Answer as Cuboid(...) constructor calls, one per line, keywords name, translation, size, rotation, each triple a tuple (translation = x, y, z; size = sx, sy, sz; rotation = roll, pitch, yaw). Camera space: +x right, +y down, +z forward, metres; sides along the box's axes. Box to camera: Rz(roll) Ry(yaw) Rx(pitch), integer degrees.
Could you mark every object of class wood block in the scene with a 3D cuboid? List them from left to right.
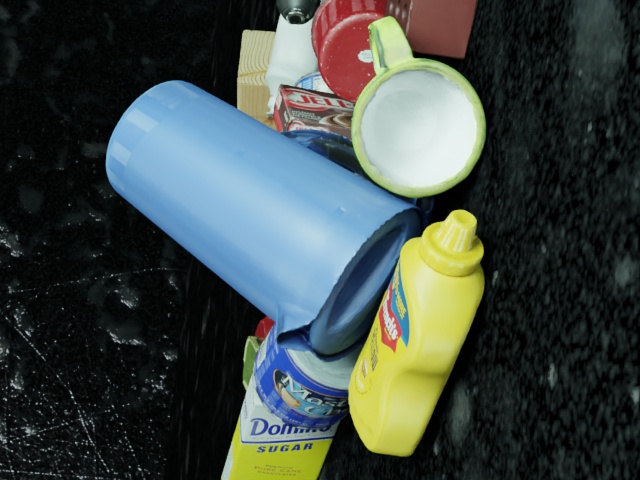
Cuboid(name="wood block", translation=(-0.050, -0.138, 1.265), size=(0.206, 0.091, 0.090), rotation=(96, 178, -52))

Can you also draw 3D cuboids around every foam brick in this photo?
Cuboid(name="foam brick", translation=(0.084, -0.175, 0.825), size=(0.078, 0.051, 0.053), rotation=(-115, 34, -69))

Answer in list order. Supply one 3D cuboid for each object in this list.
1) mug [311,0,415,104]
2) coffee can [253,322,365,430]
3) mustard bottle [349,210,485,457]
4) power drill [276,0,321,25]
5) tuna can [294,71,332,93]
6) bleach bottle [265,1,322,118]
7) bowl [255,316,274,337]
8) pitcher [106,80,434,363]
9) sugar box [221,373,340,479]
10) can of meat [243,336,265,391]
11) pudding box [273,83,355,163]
Cuboid(name="mug", translation=(0.044, -0.156, 0.919), size=(0.117, 0.093, 0.081), rotation=(60, -167, -23))
Cuboid(name="coffee can", translation=(0.005, 0.096, 0.913), size=(0.140, 0.102, 0.103), rotation=(120, 155, -63))
Cuboid(name="mustard bottle", translation=(0.070, 0.056, 0.734), size=(0.096, 0.058, 0.192), rotation=(-89, 13, -49))
Cuboid(name="power drill", translation=(-0.001, -0.308, 0.940), size=(0.188, 0.057, 0.184), rotation=(114, 163, -60))
Cuboid(name="tuna can", translation=(0.017, -0.133, 1.038), size=(0.086, 0.086, 0.034), rotation=(132, 141, -71))
Cuboid(name="bleach bottle", translation=(-0.006, -0.248, 1.114), size=(0.102, 0.068, 0.251), rotation=(33, -106, -75))
Cuboid(name="bowl", translation=(-0.048, 0.143, 1.257), size=(0.162, 0.055, 0.162), rotation=(-173, 90, -78))
Cuboid(name="pitcher", translation=(-0.040, -0.030, 0.828), size=(0.145, 0.243, 0.149), rotation=(-61, -25, 11))
Cuboid(name="sugar box", translation=(-0.041, 0.211, 1.088), size=(0.048, 0.093, 0.176), rotation=(-95, 17, -45))
Cuboid(name="can of meat", translation=(-0.034, 0.138, 1.122), size=(0.102, 0.084, 0.057), rotation=(-149, 68, -78))
Cuboid(name="pudding box", translation=(0.018, -0.099, 0.941), size=(0.090, 0.113, 0.039), rotation=(-106, 29, -61))
